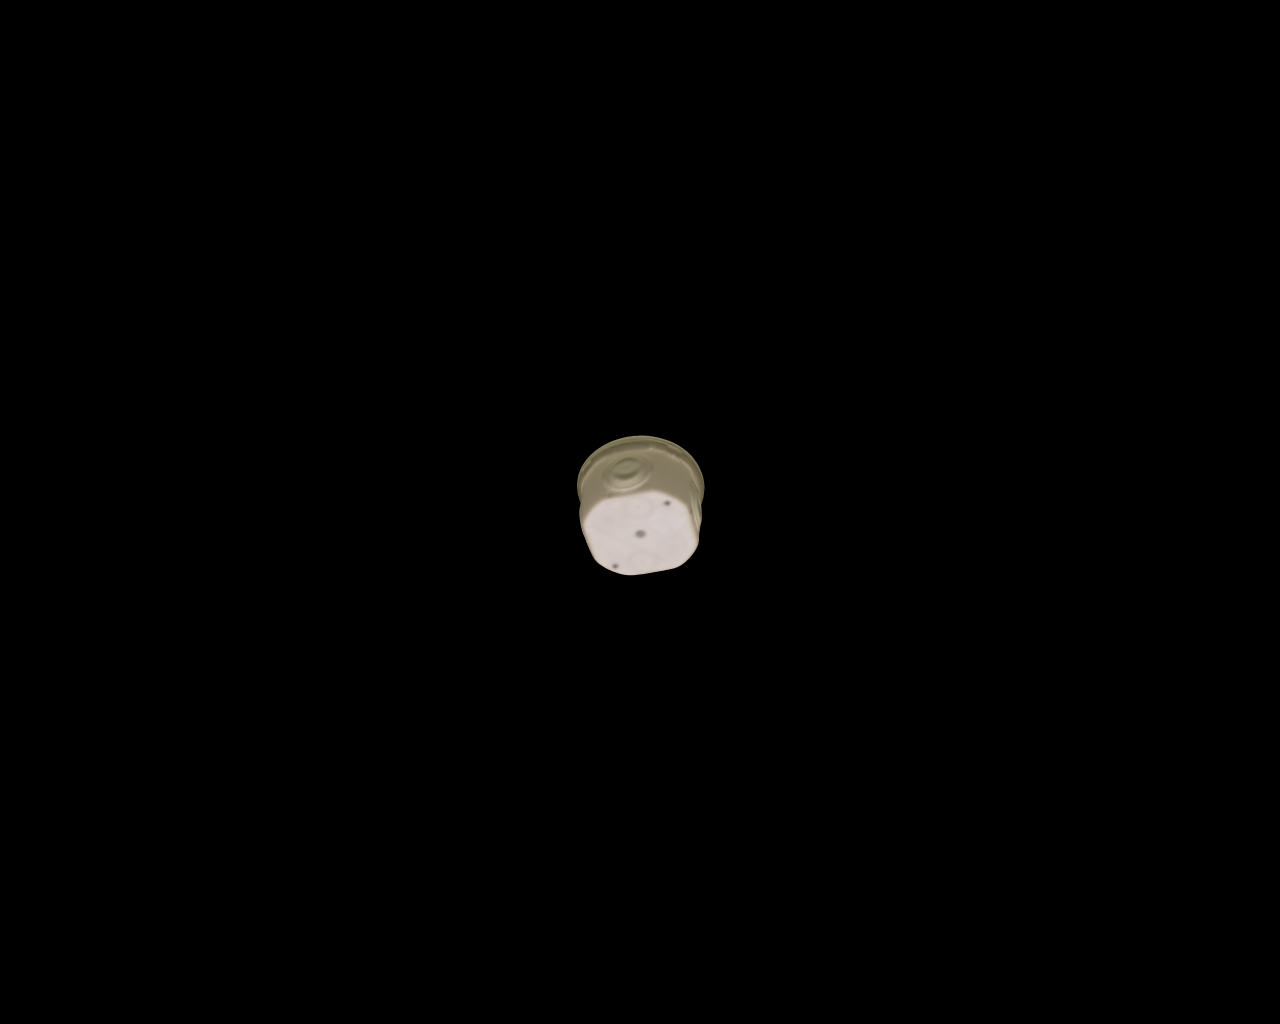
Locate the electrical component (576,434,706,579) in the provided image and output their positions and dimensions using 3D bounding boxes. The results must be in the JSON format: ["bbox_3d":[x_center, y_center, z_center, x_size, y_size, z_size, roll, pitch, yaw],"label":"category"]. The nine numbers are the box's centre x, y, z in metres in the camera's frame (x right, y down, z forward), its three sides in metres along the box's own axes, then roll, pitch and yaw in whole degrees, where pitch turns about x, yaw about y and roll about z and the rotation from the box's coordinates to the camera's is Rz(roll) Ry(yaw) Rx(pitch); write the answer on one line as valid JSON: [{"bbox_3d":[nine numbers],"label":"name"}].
[{"bbox_3d":[0.001,-0.003,0.650,0.080,0.080,0.051,0,40,0],"label":"electrical component"}]
